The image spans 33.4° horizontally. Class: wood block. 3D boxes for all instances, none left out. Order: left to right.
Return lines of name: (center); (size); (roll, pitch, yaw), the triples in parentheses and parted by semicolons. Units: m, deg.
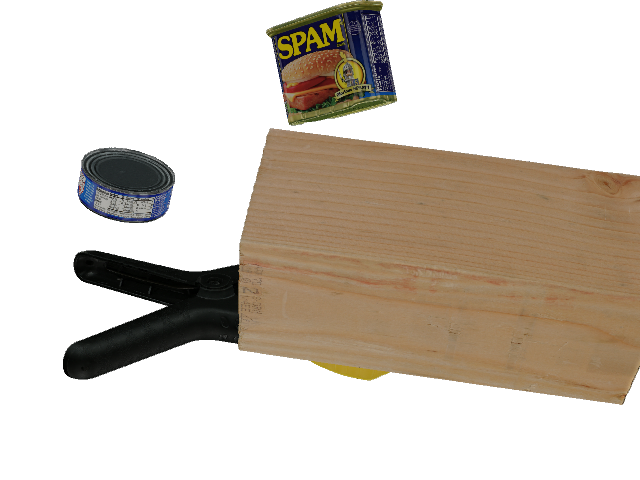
wood block: (0.065, 0.014, 0.568); (0.206, 0.090, 0.090); (8, -44, 3)

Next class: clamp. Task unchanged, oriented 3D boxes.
clamp: (-0.083, 0.041, 0.765); (0.209, 0.036, 0.165); (-5, 25, -16)

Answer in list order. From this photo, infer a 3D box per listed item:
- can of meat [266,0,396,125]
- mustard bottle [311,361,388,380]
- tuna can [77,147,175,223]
can of meat: (0.010, -0.148, 0.904); (0.102, 0.084, 0.057); (-10, 2, 36)
mustard bottle: (0.031, 0.024, 0.969); (0.096, 0.192, 0.058); (19, 20, 37)
tuna can: (-0.178, -0.051, 0.977); (0.086, 0.034, 0.086); (13, 28, -7)
